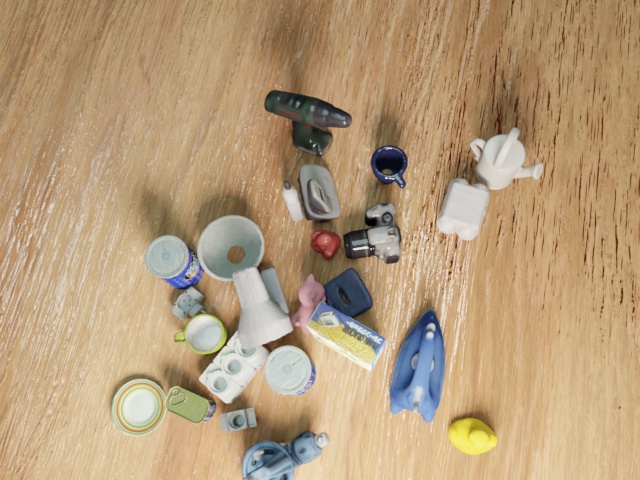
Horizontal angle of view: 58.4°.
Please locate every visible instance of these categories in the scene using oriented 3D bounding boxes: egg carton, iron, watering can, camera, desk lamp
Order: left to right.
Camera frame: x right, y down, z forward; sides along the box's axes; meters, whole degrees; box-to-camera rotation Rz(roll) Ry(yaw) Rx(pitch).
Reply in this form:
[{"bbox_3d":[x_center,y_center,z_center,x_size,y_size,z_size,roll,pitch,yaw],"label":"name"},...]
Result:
[{"bbox_3d":[-0.138,0.150,1.303,0.118,0.213,0.203,-20,73,-1],"label":"desk lamp"},{"bbox_3d":[0.124,-0.013,1.390,0.136,0.101,0.143,-9,73,2],"label":"camera"},{"bbox_3d":[0.230,0.269,1.279,0.118,0.141,0.258,11,75,8],"label":"iron"},{"bbox_3d":[0.353,-0.076,1.408,0.107,0.069,0.150,17,76,9],"label":"egg carton"},{"bbox_3d":[0.446,-0.200,1.373,0.172,0.194,0.101,9,75,7],"label":"watering can"}]

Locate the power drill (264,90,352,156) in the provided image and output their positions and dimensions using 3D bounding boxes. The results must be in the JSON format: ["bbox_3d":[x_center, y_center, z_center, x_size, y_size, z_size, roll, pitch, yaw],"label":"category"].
[{"bbox_3d":[-0.022,-0.292,1.426,0.229,0.208,0.076,22,77,10],"label":"power drill"}]

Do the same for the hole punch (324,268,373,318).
[{"bbox_3d":[0.066,0.135,1.356,0.101,0.091,0.108,-29,74,-4],"label":"hole punch"}]

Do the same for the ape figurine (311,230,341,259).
[{"bbox_3d":[0.013,0.005,1.398,0.076,0.092,0.078,-14,73,0],"label":"ape figurine"}]

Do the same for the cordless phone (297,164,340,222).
[{"bbox_3d":[-0.009,-0.131,1.390,0.094,0.185,0.147,-15,73,0],"label":"cordless phone"}]

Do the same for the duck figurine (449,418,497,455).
[{"bbox_3d":[0.337,0.431,1.253,0.104,0.086,0.077,11,75,7],"label":"duck figurine"}]

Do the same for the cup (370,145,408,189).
[{"bbox_3d":[0.179,-0.168,1.434,0.092,0.095,0.117,-30,74,-4],"label":"cup"}]

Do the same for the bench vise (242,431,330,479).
[{"bbox_3d":[-0.087,0.459,1.206,0.121,0.220,0.207,42,81,14],"label":"bench vise"}]

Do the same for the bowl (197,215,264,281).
[{"bbox_3d":[-0.213,0.027,1.417,0.167,0.075,0.167,-1,74,4],"label":"bowl"}]

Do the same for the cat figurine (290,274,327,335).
[{"bbox_3d":[-0.028,0.150,1.345,0.067,0.118,0.128,25,77,11],"label":"cat figurine"}]

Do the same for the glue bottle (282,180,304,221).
[{"bbox_3d":[-0.070,-0.106,1.394,0.037,0.173,0.078,-19,73,-1],"label":"glue bottle"}]
